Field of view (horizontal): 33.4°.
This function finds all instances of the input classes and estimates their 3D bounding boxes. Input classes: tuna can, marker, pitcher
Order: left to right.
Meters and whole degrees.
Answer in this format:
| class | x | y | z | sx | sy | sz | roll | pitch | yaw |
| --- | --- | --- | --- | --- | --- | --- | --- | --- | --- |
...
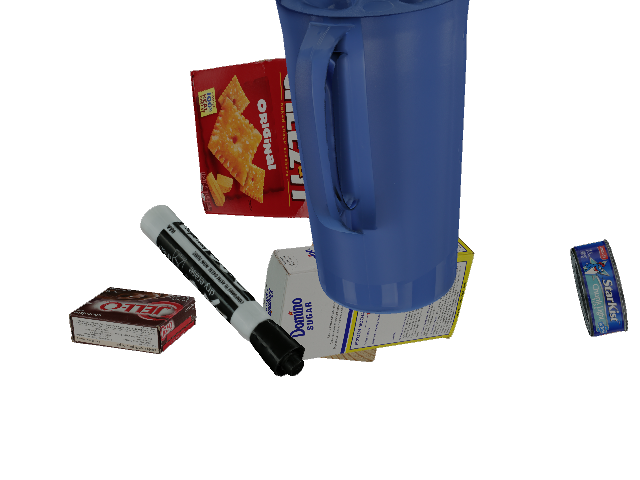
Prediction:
| class | x | y | z | sx | sy | sz | roll | pitch | yaw |
| --- | --- | --- | --- | --- | --- | --- | --- | --- | --- |
| marker | -0.049 | 0.025 | 0.534 | 0.121 | 0.020 | 0.020 | 43 | 24 | 29 |
| pitcher | 0.039 | -0.067 | 0.773 | 0.149 | 0.243 | 0.145 | -14 | 29 | -16 |
| tuna can | 0.254 | 0.044 | 0.976 | 0.034 | 0.086 | 0.086 | -12 | -2 | 9 |

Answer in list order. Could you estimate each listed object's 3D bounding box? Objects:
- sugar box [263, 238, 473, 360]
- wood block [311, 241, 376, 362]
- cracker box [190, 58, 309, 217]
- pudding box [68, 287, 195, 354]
| class | x | y | z | sx | sy | sz | roll | pitch | yaw |
| --- | --- | --- | --- | --- | --- | --- | --- | --- | --- |
| sugar box | 0.038 | 0.047 | 0.911 | 0.176 | 0.093 | 0.048 | -4 | 32 | -23 |
| wood block | 0.031 | 0.050 | 1.235 | 0.091 | 0.090 | 0.206 | 4 | 23 | 7 |
| cracker box | -0.046 | -0.107 | 1.128 | 0.071 | 0.164 | 0.214 | -11 | 10 | -41 |
| pudding box | -0.207 | 0.088 | 1.185 | 0.114 | 0.039 | 0.090 | 4 | 17 | 19 |
